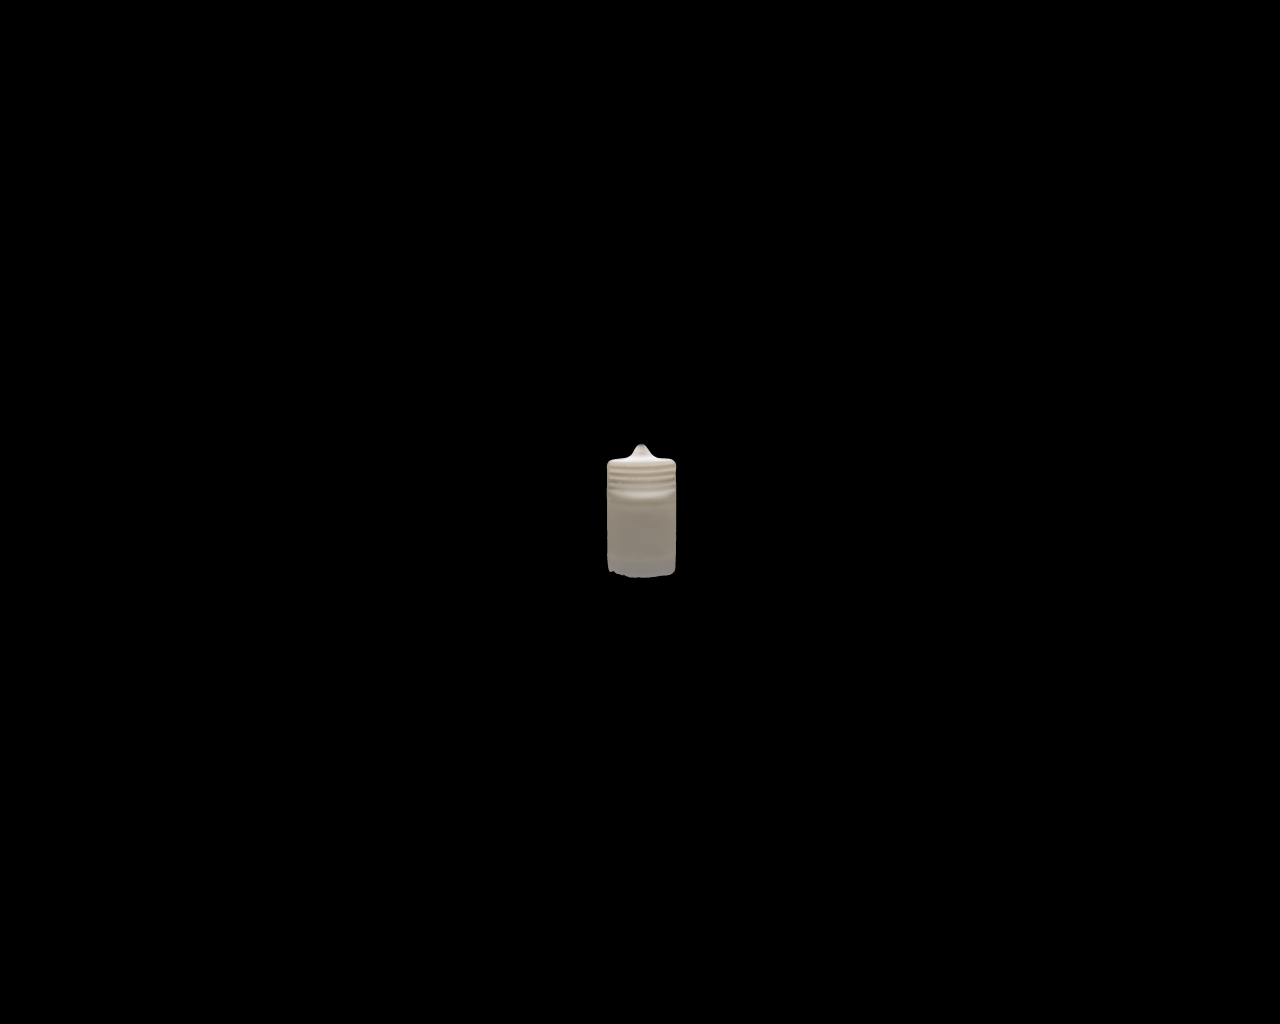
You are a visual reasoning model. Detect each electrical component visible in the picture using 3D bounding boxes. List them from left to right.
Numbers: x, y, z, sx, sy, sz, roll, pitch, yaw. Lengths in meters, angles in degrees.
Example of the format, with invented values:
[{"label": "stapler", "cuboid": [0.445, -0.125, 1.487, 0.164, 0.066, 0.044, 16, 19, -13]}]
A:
[{"label": "electrical component", "cuboid": [0.001, -0.003, 0.650, 0.043, 0.080, 0.043, 0, 9, 0]}]
